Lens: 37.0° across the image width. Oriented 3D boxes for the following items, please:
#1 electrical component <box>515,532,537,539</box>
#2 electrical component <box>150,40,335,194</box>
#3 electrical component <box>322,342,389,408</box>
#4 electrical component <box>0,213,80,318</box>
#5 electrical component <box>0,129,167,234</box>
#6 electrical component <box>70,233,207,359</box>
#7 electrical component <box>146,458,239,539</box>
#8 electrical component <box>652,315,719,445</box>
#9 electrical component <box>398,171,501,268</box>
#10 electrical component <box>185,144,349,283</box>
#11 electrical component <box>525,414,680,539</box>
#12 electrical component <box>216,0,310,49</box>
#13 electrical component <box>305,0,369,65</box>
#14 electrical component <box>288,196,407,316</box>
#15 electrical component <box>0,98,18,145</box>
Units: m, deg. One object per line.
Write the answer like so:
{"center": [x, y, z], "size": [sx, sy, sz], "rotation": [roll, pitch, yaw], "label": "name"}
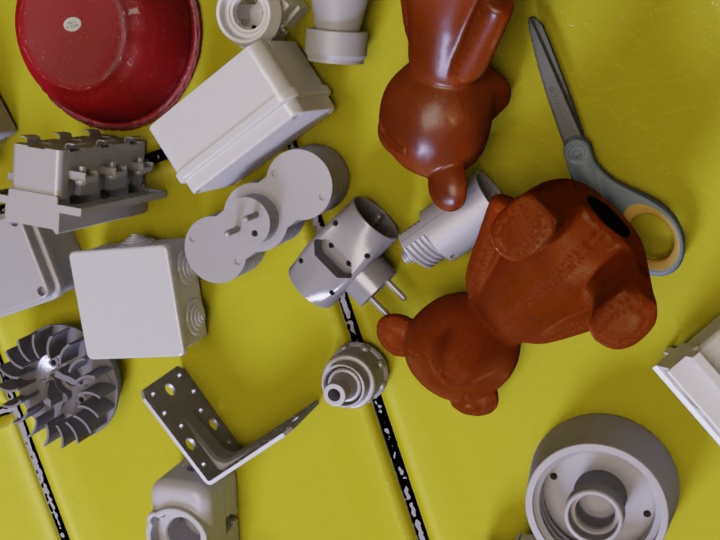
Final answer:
{"center": [0.114, 0.237, 0.802], "size": [0.057, 0.058, 0.078], "rotation": [-7, 101, 18], "label": "electrical component"}
{"center": [-0.084, -0.110, 0.778], "size": [0.113, 0.078, 0.057], "rotation": [-34, 87, 23], "label": "electrical component"}
{"center": [-0.009, 0.084, 0.805], "size": [0.048, 0.062, 0.048], "rotation": [5, 104, 18], "label": "electrical component"}
{"center": [-0.293, -0.004, 0.887], "size": [0.113, 0.057, 0.078], "rotation": [-17, 96, 22], "label": "electrical component"}
{"center": [-0.209, -0.069, 0.808], "size": [0.079, 0.121, 0.063], "rotation": [10, 103, 17], "label": "electrical component"}
{"center": [-0.174, 0.021, 0.856], "size": [0.100, 0.048, 0.099], "rotation": [-4, 101, 20], "label": "electrical component"}
{"center": [-0.137, 0.209, 0.882], "size": [0.054, 0.059, 0.095], "rotation": [3, 104, 19], "label": "electrical component"}
{"center": [0.262, 0.092, 0.710], "size": [0.063, 0.079, 0.121], "rotation": [-41, 87, 1], "label": "electrical component"}
{"center": [0.063, -0.030, 0.764], "size": [0.081, 0.043, 0.043], "rotation": [-35, 90, 23], "label": "electrical component"}
{"center": [-0.076, -0.039, 0.794], "size": [0.138, 0.074, 0.052], "rotation": [-35, 89, 23], "label": "electrical component"}
{"center": [0.169, 0.163, 0.763], "size": [0.108, 0.060, 0.108], "rotation": [4, 104, 18], "label": "electrical component"}
{"center": [-0.072, -0.184, 0.768], "size": [0.048, 0.055, 0.066], "rotation": [46, 113, 4], "label": "electrical component"}
{"center": [-0.015, -0.174, 0.756], "size": [0.045, 0.045, 0.055], "rotation": [9, 106, 17], "label": "electrical component"}
{"center": [0.000, 0.000, 0.793], "size": [0.079, 0.043, 0.077], "rotation": [46, 113, 4], "label": "electrical component"}
{"center": [-0.331, -0.125, 0.870], "size": [0.062, 0.061, 0.096], "rotation": [-26, 93, 23], "label": "electrical component"}
